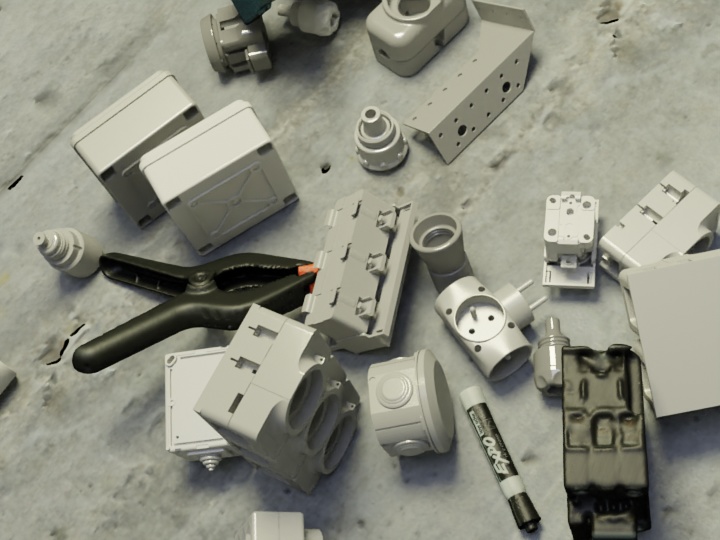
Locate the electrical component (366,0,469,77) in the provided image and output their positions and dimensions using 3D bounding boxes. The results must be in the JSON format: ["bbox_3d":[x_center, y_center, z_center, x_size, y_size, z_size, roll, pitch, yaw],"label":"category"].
[{"bbox_3d":[0.054,-0.239,1.013,0.054,0.059,0.095,39,77,26],"label":"electrical component"}]

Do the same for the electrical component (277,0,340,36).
[{"bbox_3d":[-0.053,-0.251,1.058,0.061,0.035,0.035,16,68,22],"label":"electrical component"}]

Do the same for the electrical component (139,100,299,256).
[{"bbox_3d":[-0.121,-0.079,0.945,0.109,0.108,0.056,-31,64,-4],"label":"electrical component"}]

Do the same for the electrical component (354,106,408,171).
[{"bbox_3d":[0.015,-0.122,0.960,0.048,0.062,0.048,-5,63,10],"label":"electrical component"}]

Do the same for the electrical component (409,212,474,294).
[{"bbox_3d":[0.071,-0.010,0.889,0.044,0.065,0.044,-13,44,13],"label":"electrical component"}]

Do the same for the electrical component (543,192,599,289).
[{"bbox_3d":[0.172,-0.028,0.876,0.042,0.063,0.081,1,64,15],"label":"electrical component"}]

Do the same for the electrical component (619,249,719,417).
[{"bbox_3d":[0.296,0.033,0.791,0.186,0.060,0.105,-12,93,7],"label":"electrical component"}]

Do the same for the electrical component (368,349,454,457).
[{"bbox_3d":[0.041,0.104,0.831,0.051,0.080,0.080,-13,61,13],"label":"electrical component"}]

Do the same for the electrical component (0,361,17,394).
[{"bbox_3d":[-0.356,0.100,0.944,0.079,0.043,0.077,28,73,24],"label":"electrical component"}]

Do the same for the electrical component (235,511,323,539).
[{"bbox_3d":[-0.050,0.213,0.809,0.077,0.065,0.047,5,61,-17],"label":"electrical component"}]

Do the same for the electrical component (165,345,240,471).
[{"bbox_3d":[-0.119,0.116,0.875,0.062,0.061,0.096,-8,69,10],"label":"electrical component"}]

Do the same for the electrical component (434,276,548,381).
[{"bbox_3d":[0.114,0.037,0.867,0.079,0.044,0.077,-34,61,-5],"label":"electrical component"}]

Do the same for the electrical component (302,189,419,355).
[{"bbox_3d":[0.000,0.000,0.894,0.079,0.063,0.121,-19,50,51],"label":"electrical component"}]

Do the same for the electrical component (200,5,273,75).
[{"bbox_3d":[-0.121,-0.225,1.048,0.057,0.058,0.078,-14,61,3],"label":"electrical component"}]

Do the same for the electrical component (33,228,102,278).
[{"bbox_3d":[-0.266,-0.019,0.968,0.040,0.078,0.040,-5,76,19],"label":"electrical component"}]

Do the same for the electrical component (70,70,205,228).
[{"bbox_3d":[-0.189,-0.108,0.975,0.109,0.108,0.056,-38,64,-7],"label":"electrical component"}]

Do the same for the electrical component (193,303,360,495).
[{"bbox_3d":[-0.054,0.103,0.812,0.062,0.150,0.089,21,70,22],"label":"electrical component"}]

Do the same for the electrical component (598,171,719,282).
[{"bbox_3d":[0.244,-0.025,0.865,0.089,0.050,0.056,-42,62,-10],"label":"electrical component"}]

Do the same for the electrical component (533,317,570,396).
[{"bbox_3d":[0.154,0.067,0.849,0.035,0.035,0.061,-5,60,11],"label":"electrical component"}]
